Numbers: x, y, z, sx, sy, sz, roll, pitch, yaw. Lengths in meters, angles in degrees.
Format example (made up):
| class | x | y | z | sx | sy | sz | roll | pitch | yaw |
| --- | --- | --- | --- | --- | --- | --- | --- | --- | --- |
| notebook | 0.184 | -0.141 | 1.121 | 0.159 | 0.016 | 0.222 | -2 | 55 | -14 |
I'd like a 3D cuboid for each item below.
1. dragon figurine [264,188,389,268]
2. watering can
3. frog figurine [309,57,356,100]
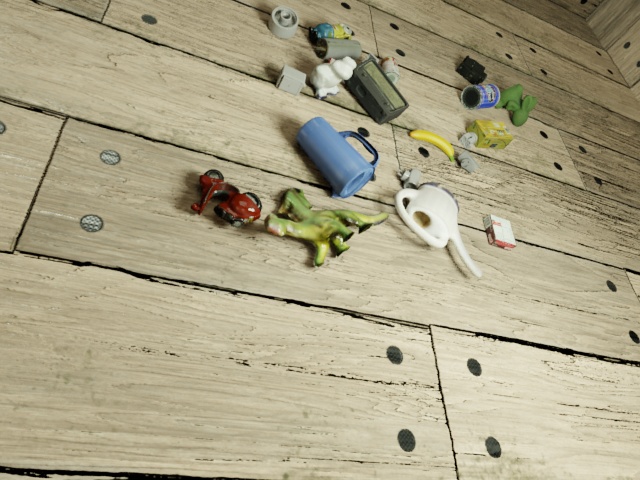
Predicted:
| class | x | y | z | sx | sy | sz | roll | pitch | yaw |
| --- | --- | --- | --- | --- | --- | --- | --- | --- | --- |
| dragon figurine | 0.004 | -0.070 | 1.393 | 0.245 | 0.119 | 0.415 | 42 | 37 | 16 |
| watering can | 0.375 | -0.048 | 1.583 | 0.347 | 0.102 | 0.229 | 39 | 45 | -4 |
| frog figurine | 0.041 | -0.571 | 1.752 | 0.138 | 0.156 | 0.125 | -7 | 59 | -35 |
